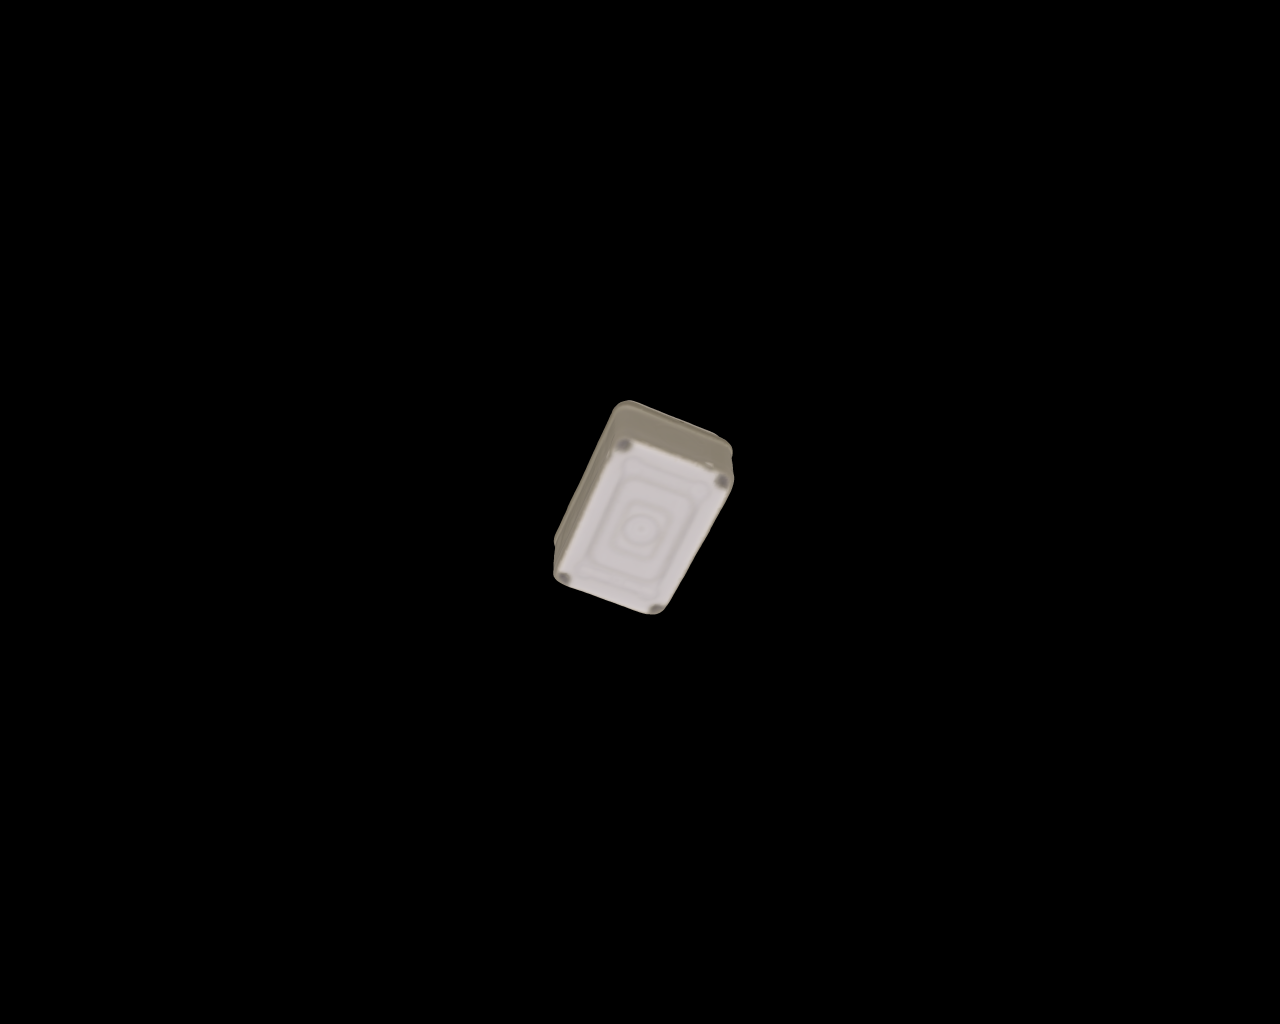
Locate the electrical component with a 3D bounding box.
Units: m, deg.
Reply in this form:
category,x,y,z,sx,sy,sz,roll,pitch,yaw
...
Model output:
category,x,y,z,sx,sy,sz,roll,pitch,yaw
electrical component,0.001,-0.003,0.650,0.078,0.113,0.057,21,28,-12
